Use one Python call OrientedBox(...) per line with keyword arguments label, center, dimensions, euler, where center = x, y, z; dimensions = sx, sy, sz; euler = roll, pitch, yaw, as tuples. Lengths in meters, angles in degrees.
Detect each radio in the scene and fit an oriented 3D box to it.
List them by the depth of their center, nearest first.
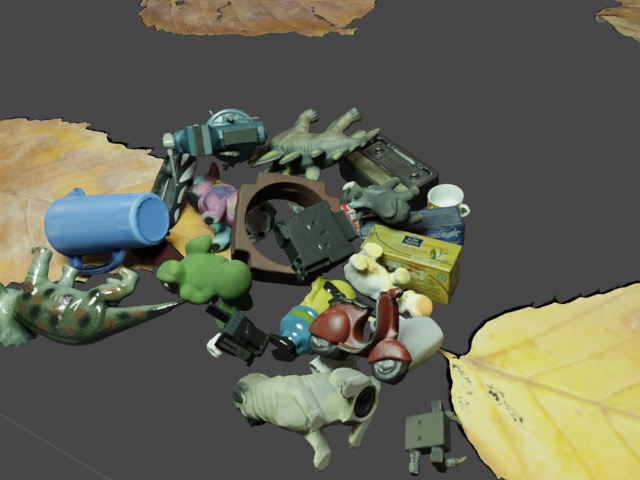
OrientedBox(label="radio", center=(0.151, -0.144, 1.193), dimensions=(0.131, 0.073, 0.230), euler=(-27, 46, -17))

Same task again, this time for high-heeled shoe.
OrientedBox(label="high-heeled shoe", center=(-0.364, -0.107, 1.201), dimensions=(0.086, 0.145, 0.249), euler=(19, 50, 29))

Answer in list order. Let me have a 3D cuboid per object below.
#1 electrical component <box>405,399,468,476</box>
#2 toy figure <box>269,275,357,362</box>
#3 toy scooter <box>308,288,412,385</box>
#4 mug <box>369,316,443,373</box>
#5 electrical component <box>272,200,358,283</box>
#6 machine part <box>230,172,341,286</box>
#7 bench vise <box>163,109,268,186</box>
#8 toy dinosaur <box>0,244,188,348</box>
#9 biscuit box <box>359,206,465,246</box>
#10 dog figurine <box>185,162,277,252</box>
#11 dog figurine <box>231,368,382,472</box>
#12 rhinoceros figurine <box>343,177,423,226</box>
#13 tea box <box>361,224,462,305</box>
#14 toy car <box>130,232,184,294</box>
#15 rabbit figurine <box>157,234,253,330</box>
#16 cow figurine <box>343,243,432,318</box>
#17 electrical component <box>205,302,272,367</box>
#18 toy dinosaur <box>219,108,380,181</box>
OrientedBox(label="electrical component", center=(0.165, 0.285, 0.773), dimensions=(0.078, 0.045, 0.102), euler=(-27, 35, 25))
OrientedBox(label="toy figure", center=(-0.007, 0.139, 0.928), dimensions=(0.089, 0.082, 0.180), euler=(35, 49, 14))
OrientedBox(label="toy scooter", center=(0.066, 0.128, 0.815), dimensions=(0.184, 0.075, 0.135), euler=(13, 86, 40))
OrientedBox(label="mug", center=(0.139, 0.163, 0.882), dimensions=(0.107, 0.080, 0.110), euler=(-16, 38, -22))
OrientedBox(label="electrical component", center=(-0.002, -0.003, 0.962), dimensions=(0.134, 0.058, 0.115), euler=(-26, 81, -24))
OrientedBox(label="machine part", center=(-0.065, -0.018, 1.028), dimensions=(0.201, 0.087, 0.201), euler=(8, 67, -15))
OrientedBox(label="bench vise", center=(-0.234, -0.224, 1.202), dimensions=(0.224, 0.128, 0.241), euler=(-20, 15, -7))
OrientedBox(label="toy dinosaur", center=(-0.464, 0.132, 1.003), dimensions=(0.405, 0.131, 0.192), euler=(11, 64, 12))
OrientedBox(label="biscuit box", center=(0.181, -0.016, 1.065), dimensions=(0.203, 0.059, 0.063), euler=(-7, 42, 4))
OrientedBox(label="dog figurine", center=(-0.199, -0.089, 1.183), dimensions=(0.192, 0.108, 0.219), euler=(-14, 41, -2))
OrientedBox(label="dog figurine", center=(-0.023, 0.233, 0.825), dimensions=(0.172, 0.121, 0.191), euler=(-14, 22, -40))
OrientedBox(label="rhinoceros figurine", center=(0.114, -0.069, 1.030), dimensions=(0.112, 0.073, 0.190), euler=(-22, 24, -19))
OrientedBox(label="tea box", center=(0.166, 0.043, 0.980), dimensions=(0.170, 0.098, 0.068), euler=(16, 50, 23))
OrientedBox(label="toy car", center=(-0.318, 0.035, 1.112), dimensions=(0.202, 0.053, 0.089), euler=(34, 79, 38))
OrientedBox(label="rabbit figurine", center=(-0.186, 0.082, 0.960), dimensions=(0.170, 0.158, 0.121), euler=(1, 32, 44))
OrientedBox(label="cow figurine", center=(0.114, 0.089, 0.948), dimensions=(0.167, 0.098, 0.068), euler=(43, 57, 4))
OrientedBox(label="electrical component", center=(-0.147, 0.155, 0.904), dimensions=(0.119, 0.075, 0.048), euler=(35, 50, -9))
OrientedBox(label="toy dinosaur", center=(-0.054, -0.201, 1.205), dimensions=(0.472, 0.105, 0.198), euler=(2, 41, 48))
